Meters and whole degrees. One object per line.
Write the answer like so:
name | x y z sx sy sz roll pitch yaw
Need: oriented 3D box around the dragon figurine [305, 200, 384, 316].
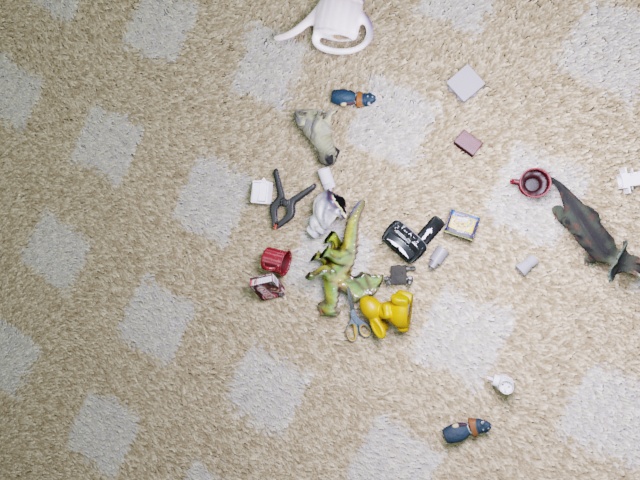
dragon figurine | 0.105 0.090 1.751 0.242 0.123 0.408 37 99 -7

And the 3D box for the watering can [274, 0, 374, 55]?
watering can | 0.019 -0.757 1.768 0.348 0.104 0.224 12 91 12

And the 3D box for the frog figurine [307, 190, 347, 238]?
frog figurine | 0.005 -0.088 1.755 0.158 0.121 0.140 -33 50 20
